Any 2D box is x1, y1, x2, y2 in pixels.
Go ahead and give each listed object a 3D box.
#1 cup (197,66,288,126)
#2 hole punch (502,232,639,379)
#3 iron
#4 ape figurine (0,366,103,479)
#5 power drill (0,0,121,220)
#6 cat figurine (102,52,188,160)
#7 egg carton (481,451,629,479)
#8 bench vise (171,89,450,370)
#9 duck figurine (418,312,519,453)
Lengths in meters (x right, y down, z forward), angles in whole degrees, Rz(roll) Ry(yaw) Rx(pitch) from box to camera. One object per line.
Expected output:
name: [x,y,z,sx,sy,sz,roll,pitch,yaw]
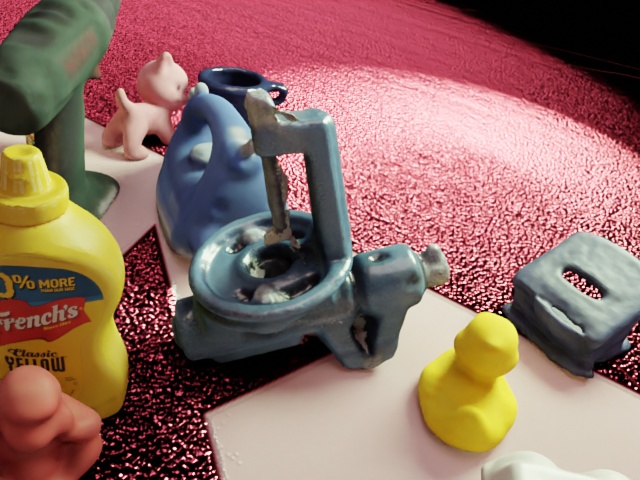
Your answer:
cup: [-0.104,-0.171,0.761,0.118,0.095,0.091,0,35,-17]
hole punch: [0.243,0.055,0.532,0.101,0.091,0.108,-11,39,-31]
iron: [-0.111,-0.088,0.591,0.119,0.141,0.257,-8,38,-27]
ape figurine: [-0.163,0.110,0.322,0.078,0.092,0.076,-13,40,-33]
power drill: [-0.241,-0.127,0.548,0.075,0.208,0.229,9,33,-4]
cat figurine: [-0.211,-0.178,0.716,0.067,0.118,0.128,23,35,17]
egg carton: [0.142,0.192,0.315,0.107,0.069,0.150,13,33,2]
bench vise: [-0.002,-0.005,0.428,0.208,0.220,0.121,-11,39,-30]
duck figurine: [0.120,0.099,0.433,0.077,0.086,0.105,18,34,10]
